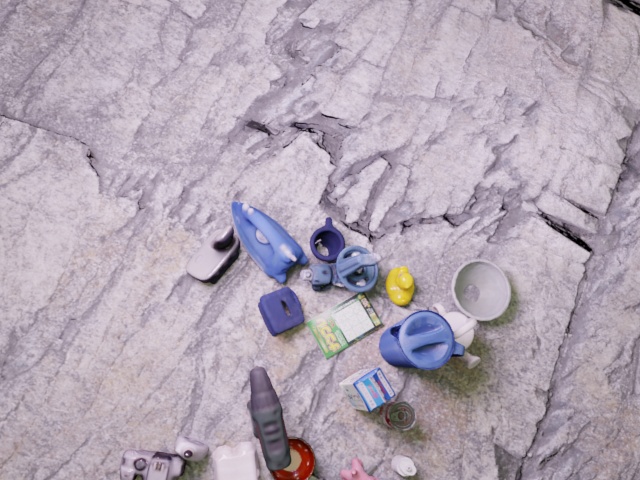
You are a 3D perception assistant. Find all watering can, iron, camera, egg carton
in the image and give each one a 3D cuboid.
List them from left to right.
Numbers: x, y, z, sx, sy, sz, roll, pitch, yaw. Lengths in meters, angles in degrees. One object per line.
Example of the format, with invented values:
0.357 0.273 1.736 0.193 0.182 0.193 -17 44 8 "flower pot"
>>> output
-0.386 0.553 1.295 0.143 0.100 0.137 10 75 -6 "camera"
-0.193 0.555 1.342 0.107 0.069 0.150 -7 78 -11 "egg carton"
-0.143 -0.019 1.455 0.119 0.141 0.258 -41 85 -16 "iron"
0.341 0.238 1.442 0.173 0.194 0.101 39 74 2 "watering can"

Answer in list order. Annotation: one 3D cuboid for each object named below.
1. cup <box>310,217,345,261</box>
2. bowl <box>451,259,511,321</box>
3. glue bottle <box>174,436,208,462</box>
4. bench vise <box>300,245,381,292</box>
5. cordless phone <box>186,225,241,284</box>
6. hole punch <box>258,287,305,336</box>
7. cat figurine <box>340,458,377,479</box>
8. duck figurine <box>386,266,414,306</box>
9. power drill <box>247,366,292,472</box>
0.014 0.005 1.498 0.092 0.095 0.118 4 76 -8 "cup"
0.421 0.139 1.541 0.167 0.074 0.167 2 76 -9 "bowl"
-0.294 0.475 1.292 0.078 0.173 0.037 25 74 -2 "glue bottle"
0.065 0.083 1.422 0.208 0.219 0.121 -24 81 -14 "bench vise"
-0.261 0.028 1.401 0.094 0.185 0.148 34 74 1 "cordless phone"
-0.096 0.175 1.441 0.101 0.091 0.108 -25 81 -14 "hole punch"
0.118 0.586 1.359 0.128 0.117 0.067 43 74 3 "cat figurine"
0.219 0.118 1.508 0.077 0.086 0.104 0 76 -9 "duck figurine"
-0.124 0.406 1.318 0.076 0.208 0.229 -15 79 -12 "power drill"
